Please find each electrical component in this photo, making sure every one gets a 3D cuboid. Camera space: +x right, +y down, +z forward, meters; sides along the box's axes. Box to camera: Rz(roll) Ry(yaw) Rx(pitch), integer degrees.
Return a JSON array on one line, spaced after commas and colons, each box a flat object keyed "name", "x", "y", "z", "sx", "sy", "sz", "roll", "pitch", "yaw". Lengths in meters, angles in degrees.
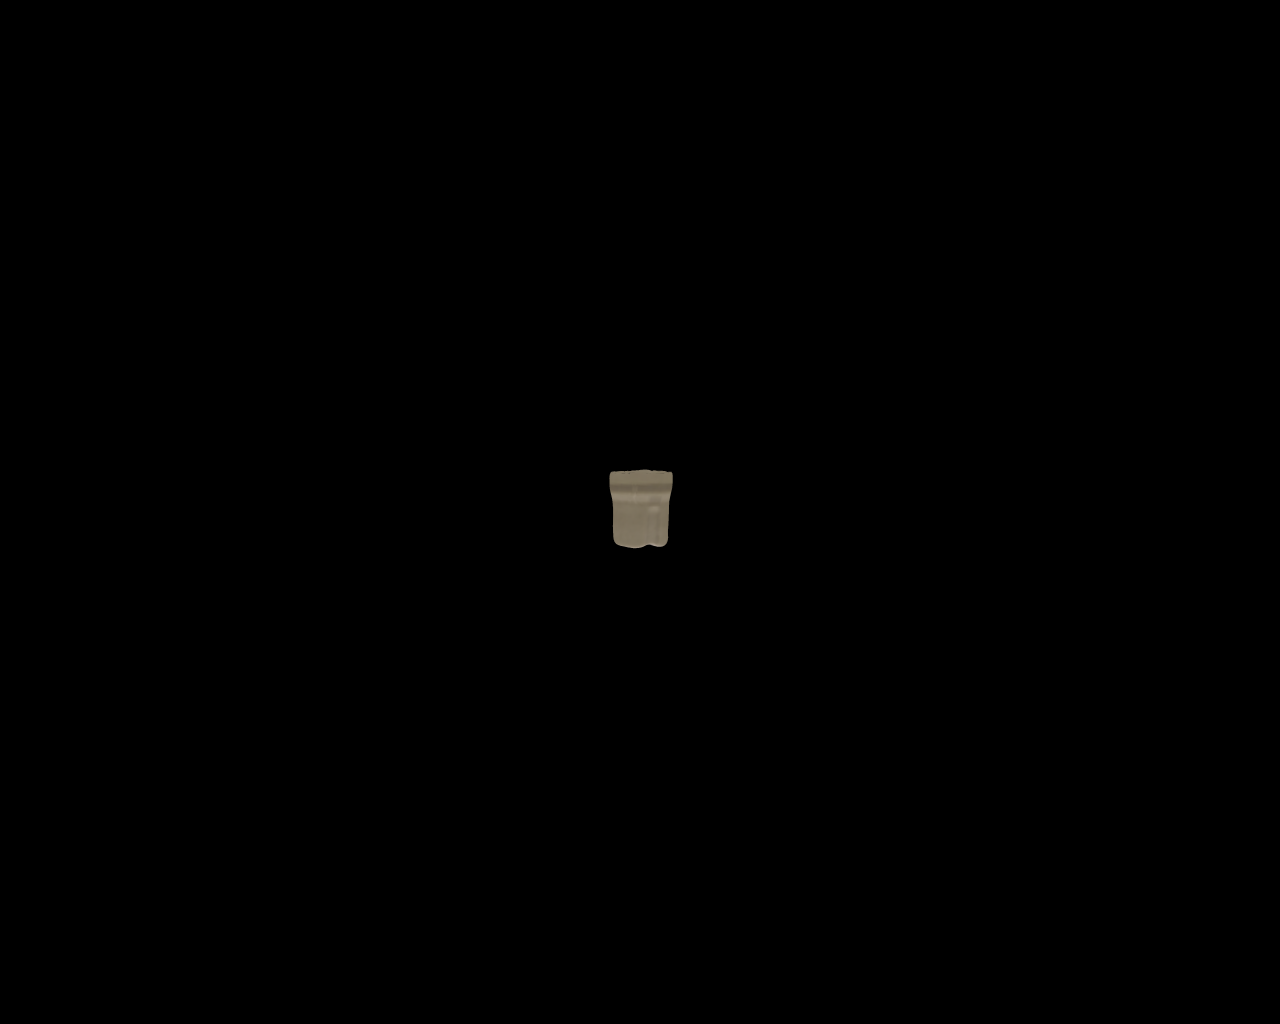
[{"name": "electrical component", "x": 0.001, "y": -0.003, "z": 0.650, "sx": 0.040, "sy": 0.046, "sz": 0.040, "roll": 0, "pitch": 3, "yaw": 0}]
